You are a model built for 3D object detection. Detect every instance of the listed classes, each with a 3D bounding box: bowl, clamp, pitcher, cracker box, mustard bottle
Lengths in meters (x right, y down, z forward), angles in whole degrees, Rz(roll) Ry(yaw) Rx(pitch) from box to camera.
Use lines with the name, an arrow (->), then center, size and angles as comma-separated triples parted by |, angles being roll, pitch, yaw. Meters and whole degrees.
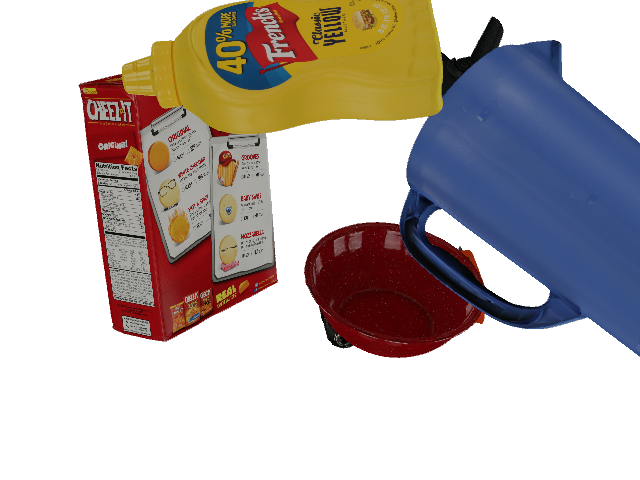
bowl -> 0.063, 0.053, 0.956 | 0.162, 0.055, 0.162 | 5, 39, -5
clamp -> 0.119, -0.154, 0.990 | 0.120, 0.171, 0.039 | 0, -44, -1
pitcher -> 0.181, -0.012, 0.755 | 0.144, 0.149, 0.243 | -32, 63, -34
cracker box -> -0.116, -0.042, 0.916 | 0.072, 0.214, 0.163 | 6, 20, 33
mustard bottle -> -0.025, -0.109, 0.652 | 0.191, 0.096, 0.058 | -6, -36, 2

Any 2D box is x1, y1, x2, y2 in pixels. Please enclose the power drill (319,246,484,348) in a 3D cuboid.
power drill -> 0.091, 0.063, 1.225 | 0.187, 0.057, 0.184 | -1, 28, -1
